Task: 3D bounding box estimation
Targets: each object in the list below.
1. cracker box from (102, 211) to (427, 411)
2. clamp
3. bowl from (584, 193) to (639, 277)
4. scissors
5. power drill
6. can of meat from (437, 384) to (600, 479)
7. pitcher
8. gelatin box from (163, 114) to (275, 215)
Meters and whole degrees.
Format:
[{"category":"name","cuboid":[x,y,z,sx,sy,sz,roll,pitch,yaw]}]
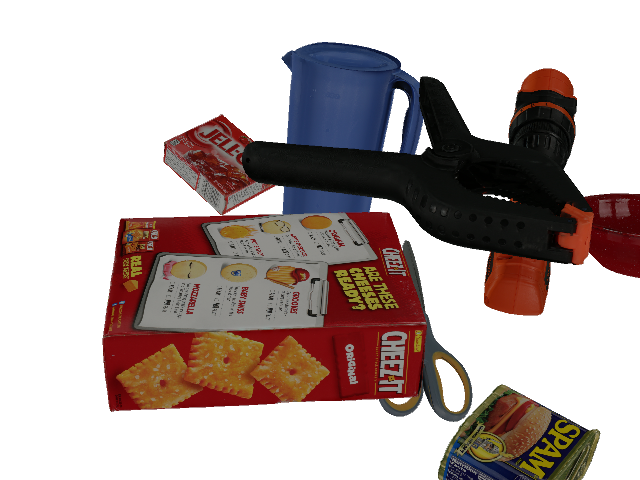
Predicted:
[{"category":"cracker box","cuboid":[-0.044,0.047,0.777,0.213,0.072,0.164,-1,29,-6]},{"category":"clamp","cuboid":[0.065,-0.037,0.627,0.164,0.036,0.210,-21,37,-26]},{"category":"bowl","cuboid":[0.325,-0.002,1.061,0.162,0.055,0.162,1,17,0]},{"category":"scissors","cuboid":[0.080,0.089,1.027,0.096,0.202,0.016,-15,-34,-13]},{"category":"power drill","cuboid":[0.178,-0.033,0.898,0.057,0.188,0.184,11,31,11]},{"category":"can of meat","cuboid":[0.150,0.165,0.812,0.084,0.057,0.101,27,40,28]},{"category":"pitcher","cuboid":[0.027,-0.114,1.320,0.144,0.243,0.149,-3,25,-22]},{"category":"gelatin box","cuboid":[-0.092,-0.073,1.003,0.073,0.030,0.089,-31,62,-36]}]
